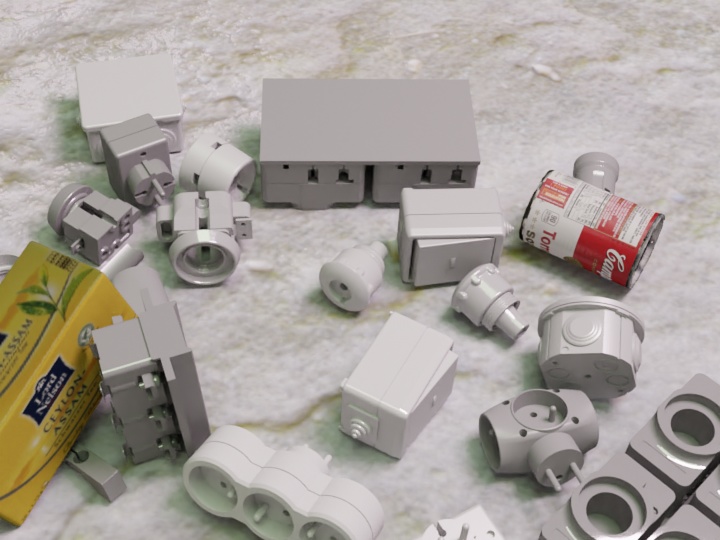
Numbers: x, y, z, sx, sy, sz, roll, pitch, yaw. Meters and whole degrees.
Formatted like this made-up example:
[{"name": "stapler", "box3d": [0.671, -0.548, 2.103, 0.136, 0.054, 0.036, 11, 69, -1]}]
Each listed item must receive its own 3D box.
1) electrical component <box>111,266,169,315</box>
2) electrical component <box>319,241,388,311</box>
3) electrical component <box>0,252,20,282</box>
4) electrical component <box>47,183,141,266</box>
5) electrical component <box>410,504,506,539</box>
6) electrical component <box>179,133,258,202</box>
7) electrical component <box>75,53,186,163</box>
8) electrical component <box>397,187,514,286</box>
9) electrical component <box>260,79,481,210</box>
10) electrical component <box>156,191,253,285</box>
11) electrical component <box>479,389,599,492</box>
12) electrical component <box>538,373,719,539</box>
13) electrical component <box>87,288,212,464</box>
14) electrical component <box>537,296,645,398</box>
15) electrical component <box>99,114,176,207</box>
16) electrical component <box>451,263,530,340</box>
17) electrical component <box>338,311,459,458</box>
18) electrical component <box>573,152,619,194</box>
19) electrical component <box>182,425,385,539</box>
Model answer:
[{"name": "electrical component", "box3d": [-0.182, 0.044, 0.831, 0.079, 0.043, 0.077, -17, 53, -16]}, {"name": "electrical component", "box3d": [0.000, 0.000, 0.877, 0.048, 0.048, 0.062, 27, 47, 19]}, {"name": "electrical component", "box3d": [-0.273, 0.020, 0.839, 0.045, 0.055, 0.045, 1, 50, -2]}, {"name": "electrical component", "box3d": [-0.226, -0.041, 0.899, 0.055, 0.048, 0.066, 31, 55, 12]}, {"name": "electrical component", "box3d": [0.057, 0.188, 0.702, 0.083, 0.075, 0.047, -23, 55, -20]}, {"name": "electrical component", "box3d": [-0.122, -0.084, 0.934, 0.047, 0.055, 0.055, 29, 55, 15]}, {"name": "electrical component", "box3d": [-0.210, -0.148, 0.985, 0.100, 0.048, 0.099, -9, 51, -10]}, {"name": "electrical component", "box3d": [0.081, -0.026, 0.890, 0.096, 0.061, 0.061, -1, 50, -4]}, {"name": "electrical component", "box3d": [0.006, -0.112, 0.959, 0.186, 0.060, 0.105, 0, 50, -3]}, {"name": "electrical component", "box3d": [-0.127, -0.025, 0.883, 0.078, 0.058, 0.057, -3, 48, -6]}, {"name": "electrical component", "box3d": [0.135, 0.127, 0.771, 0.077, 0.044, 0.079, -11, 38, -12]}, {"name": "electrical component", "box3d": [0.218, 0.165, 0.739, 0.186, 0.060, 0.105, -36, 60, -28]}, {"name": "electrical component", "box3d": [-0.145, 0.083, 0.750, 0.063, 0.121, 0.078, -16, 53, -12]}, {"name": "electrical component", "box3d": [0.174, 0.059, 0.813, 0.080, 0.080, 0.051, 9, 56, 4]}, {"name": "electrical component", "box3d": [-0.183, -0.081, 0.920, 0.047, 0.065, 0.076, -23, 55, -20]}, {"name": "electrical component", "box3d": [0.107, 0.029, 0.858, 0.048, 0.048, 0.062, -34, 66, -27]}, {"name": "electrical component", "box3d": [0.027, 0.091, 0.790, 0.061, 0.061, 0.096, 24, 53, 16]}, {"name": "electrical component", "box3d": [0.208, -0.075, 0.952, 0.040, 0.040, 0.046, 9, 56, 5]}, {"name": "electrical component", "box3d": [-0.046, 0.147, 0.746, 0.138, 0.052, 0.073, 23, 37, 16]}]
